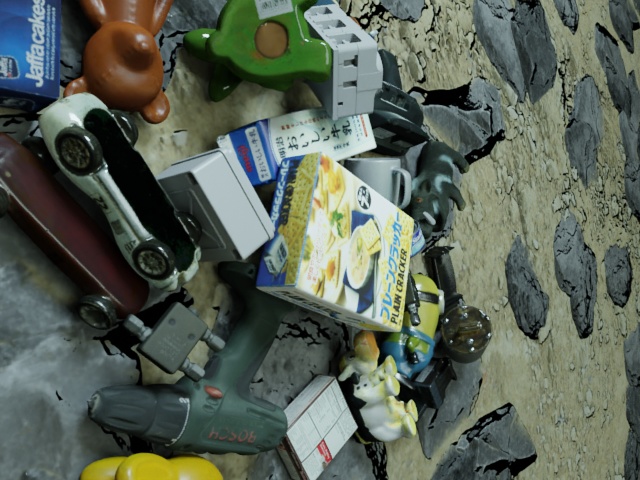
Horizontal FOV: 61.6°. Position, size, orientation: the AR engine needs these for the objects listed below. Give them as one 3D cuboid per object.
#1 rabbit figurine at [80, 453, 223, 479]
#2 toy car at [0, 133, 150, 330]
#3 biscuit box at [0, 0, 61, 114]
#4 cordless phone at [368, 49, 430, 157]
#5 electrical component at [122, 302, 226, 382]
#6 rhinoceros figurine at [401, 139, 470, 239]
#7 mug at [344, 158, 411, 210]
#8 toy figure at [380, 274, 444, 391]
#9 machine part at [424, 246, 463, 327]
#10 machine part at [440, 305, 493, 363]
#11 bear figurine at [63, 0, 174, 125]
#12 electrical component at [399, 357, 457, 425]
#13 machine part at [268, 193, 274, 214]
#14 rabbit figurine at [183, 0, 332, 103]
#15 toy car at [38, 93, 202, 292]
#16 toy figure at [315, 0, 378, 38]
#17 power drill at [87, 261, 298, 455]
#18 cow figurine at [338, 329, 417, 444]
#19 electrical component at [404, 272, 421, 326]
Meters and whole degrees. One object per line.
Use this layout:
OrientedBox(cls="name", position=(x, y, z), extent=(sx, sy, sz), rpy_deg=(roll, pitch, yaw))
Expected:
OrientedBox(cls="rabbit figurine", position=(-0.165, 0.277, 0.520), extent=(0.162, 0.122, 0.173), rpy_deg=(57, 36, -12))
OrientedBox(cls="toy car", position=(-0.236, -0.005, 0.497), extent=(0.202, 0.053, 0.089), rpy_deg=(54, 37, -26))
OrientedBox(cls="biscuit box", position=(-0.271, -0.219, 0.479), extent=(0.063, 0.059, 0.202), rpy_deg=(3, 84, -45))
OrientedBox(cls="cordless phone", position=(0.096, -0.233, 0.846), extent=(0.146, 0.089, 0.184), rpy_deg=(10, 68, -43))
OrientedBox(cls="electrical component", position=(-0.141, 0.093, 0.521), extent=(0.094, 0.021, 0.063), rpy_deg=(41, 61, -15))
OrientedBox(cls="rhinoceros figurine", position=(0.192, -0.084, 0.916), extent=(0.112, 0.073, 0.190), rpy_deg=(36, 62, -38))
OrientedBox(cls="mug", position=(0.087, -0.067, 0.794), extent=(0.081, 0.110, 0.107), rpy_deg=(-17, 111, -50))
OrientedBox(cls="toy figure", position=(0.141, 0.139, 0.838), extent=(0.089, 0.082, 0.180), rpy_deg=(41, 61, -34))
OrientedBox(cls="machine part", position=(0.218, 0.080, 0.951), extent=(0.084, 0.039, 0.138), rpy_deg=(-10, 95, -39))
OrientedBox(cls="machine part", position=(0.238, 0.158, 0.882), extent=(0.243, 0.079, 0.079), rpy_deg=(51, 47, -69))
OrientedBox(cls="bear figurine", position=(-0.185, -0.221, 0.520), extent=(0.120, 0.132, 0.195), rpy_deg=(4, 77, -39))
OrientedBox(cls="electrical component", position=(0.157, 0.235, 0.851), extent=(0.119, 0.075, 0.047), rpy_deg=(-37, 112, -38))
OrientedBox(cls="machine part", position=(-0.001, -0.002, 0.729), extent=(0.179, 0.056, 0.179), rpy_deg=(6, 81, -43))
OrientedBox(cls="rabbit figurine", position=(-0.068, -0.220, 0.631), extent=(0.159, 0.170, 0.121), rpy_deg=(-24, 105, 1))
OrientedBox(cls="toy car", position=(-0.179, -0.041, 0.507), extent=(0.201, 0.056, 0.073), rpy_deg=(61, 26, -21))
OrientedBox(cls="toy figure", position=(0.028, -0.305, 0.786), extent=(0.154, 0.064, 0.058), rpy_deg=(12, 40, -48))
OrientedBox(cls="power drill", position=(-0.111, 0.128, 0.592), extent=(0.231, 0.086, 0.207), rpy_deg=(37, 57, -36))
OrientedBox(cls="cow figurine", position=(0.067, 0.209, 0.760), extent=(0.167, 0.098, 0.068), rpy_deg=(64, 18, -11))
OrientedBox(cls="electrical component", position=(0.107, 0.085, 0.809), extent=(0.045, 0.078, 0.102), rpy_deg=(43, 38, -47))
